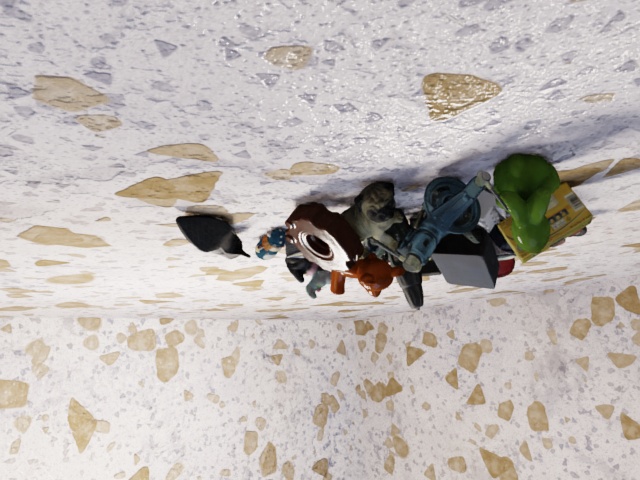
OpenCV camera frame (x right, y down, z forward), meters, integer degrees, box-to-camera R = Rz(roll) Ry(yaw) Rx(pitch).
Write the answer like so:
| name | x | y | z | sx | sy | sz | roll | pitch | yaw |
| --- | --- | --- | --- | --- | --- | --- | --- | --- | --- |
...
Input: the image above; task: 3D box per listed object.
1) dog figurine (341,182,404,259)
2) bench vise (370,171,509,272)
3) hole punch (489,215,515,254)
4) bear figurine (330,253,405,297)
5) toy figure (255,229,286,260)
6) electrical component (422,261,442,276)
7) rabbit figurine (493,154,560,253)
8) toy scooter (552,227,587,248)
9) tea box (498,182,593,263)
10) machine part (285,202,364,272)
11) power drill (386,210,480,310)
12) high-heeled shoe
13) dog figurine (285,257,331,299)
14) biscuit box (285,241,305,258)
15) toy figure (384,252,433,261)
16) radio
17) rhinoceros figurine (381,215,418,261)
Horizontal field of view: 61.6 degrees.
| name | x | y | z | sx | sy | sz | roll | pitch | yaw |
| --- | --- | --- | --- | --- | --- | --- | --- | --- | --- |
| dog figurine | 0.086 | -0.055 | 1.124 | 0.172 | 0.121 | 0.190 | -12 | 151 | 16 |
| bench vise | 0.234 | -0.047 | 1.007 | 0.224 | 0.129 | 0.240 | -40 | 174 | -29 |
| hole punch | 0.459 | -0.023 | 1.311 | 0.092 | 0.115 | 0.142 | -6 | 169 | 42 |
| bear figurine | 0.106 | 0.085 | 1.234 | 0.120 | 0.131 | 0.196 | -17 | -153 | -22 |
| toy figure | -0.123 | 0.012 | 1.384 | 0.064 | 0.058 | 0.154 | -42 | -176 | -29 |
| electrical component | 0.297 | 0.045 | 1.521 | 0.134 | 0.115 | 0.058 | -9 | 170 | 17 |
| rabbit figurine | 0.386 | -0.065 | 0.979 | 0.121 | 0.170 | 0.159 | -10 | 166 | 18 |
| toy scooter | 0.610 | -0.017 | 1.453 | 0.135 | 0.075 | 0.184 | 6 | 160 | -38 |
| tea box | 0.487 | -0.035 | 1.168 | 0.170 | 0.098 | 0.068 | -33 | 158 | 15 |
| machine part | 0.006 | -0.002 | 1.152 | 0.179 | 0.056 | 0.179 | 29 | 151 | 17 |
| power drill | 0.252 | 0.018 | 1.214 | 0.207 | 0.232 | 0.086 | -30 | 163 | 26 |
| high-heeled shoe | -0.263 | -0.015 | 1.257 | 0.145 | 0.086 | 0.248 | 23 | 170 | 44 |
| dog figurine | 0.034 | 0.051 | 1.504 | 0.219 | 0.191 | 0.108 | -38 | 177 | 12 |
| biscuit box | -0.003 | -0.004 | 1.336 | 0.059 | 0.063 | 0.203 | 6 | 163 | -43 |
| toy figure | 0.262 | 0.019 | 1.461 | 0.180 | 0.082 | 0.089 | -10 | 134 | 13 |
| radio | 0.364 | 0.048 | 1.339 | 0.131 | 0.073 | 0.229 | 5 | 157 | 28 |
| rhinoceros figurine | 0.221 | 0.014 | 1.341 | 0.112 | 0.073 | 0.190 | -36 | 162 | -28 |
